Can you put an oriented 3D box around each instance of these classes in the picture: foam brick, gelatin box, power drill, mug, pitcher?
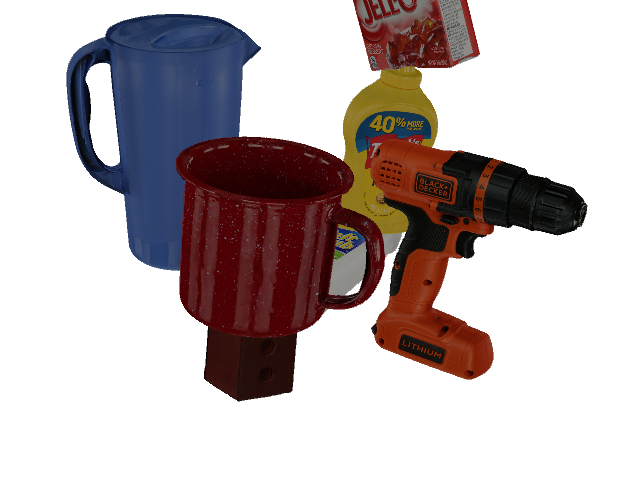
[{"bbox_3d":[-0.053,0.075,0.813,0.052,0.078,0.051,-4,15,-35],"label":"foam brick"},{"bbox_3d":[0.058,-0.151,0.702,0.030,0.073,0.089,-27,21,-28],"label":"gelatin box"},{"bbox_3d":[0.121,0.018,0.896,0.185,0.188,0.057,19,25,28],"label":"power drill"},{"bbox_3d":[-0.021,0.001,0.564,0.117,0.081,0.093,15,25,17],"label":"mug"},{"bbox_3d":[-0.152,-0.096,1.064,0.149,0.243,0.144,13,28,20],"label":"pitcher"}]

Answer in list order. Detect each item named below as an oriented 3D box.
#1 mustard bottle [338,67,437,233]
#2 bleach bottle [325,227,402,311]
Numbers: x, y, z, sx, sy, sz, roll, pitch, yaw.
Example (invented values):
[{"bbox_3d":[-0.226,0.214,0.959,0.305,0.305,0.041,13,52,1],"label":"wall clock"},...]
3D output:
[{"bbox_3d":[0.069,-0.102,1.088,0.096,0.192,0.058,3,27,-14],"label":"mustard bottle"},{"bbox_3d":[0.019,0.014,1.311,0.103,0.068,0.250,19,35,29],"label":"bleach bottle"}]
